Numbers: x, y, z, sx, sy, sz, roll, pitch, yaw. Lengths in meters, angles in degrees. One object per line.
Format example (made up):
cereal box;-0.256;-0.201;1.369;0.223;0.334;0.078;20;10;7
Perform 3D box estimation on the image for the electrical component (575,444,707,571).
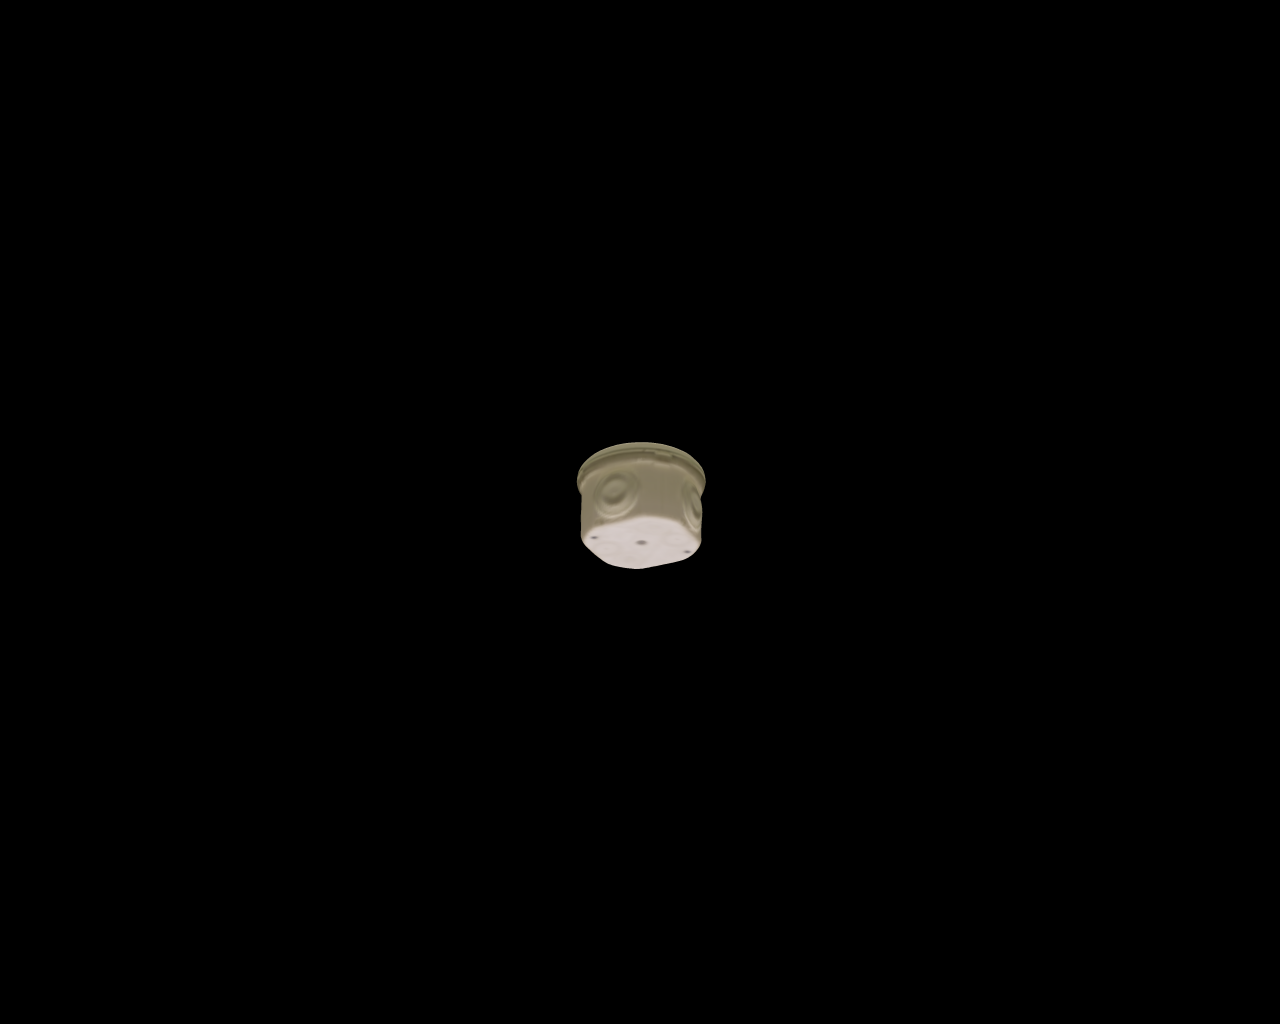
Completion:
electrical component;0.001;-0.003;0.650;0.080;0.051;0.080;0;-29;0
